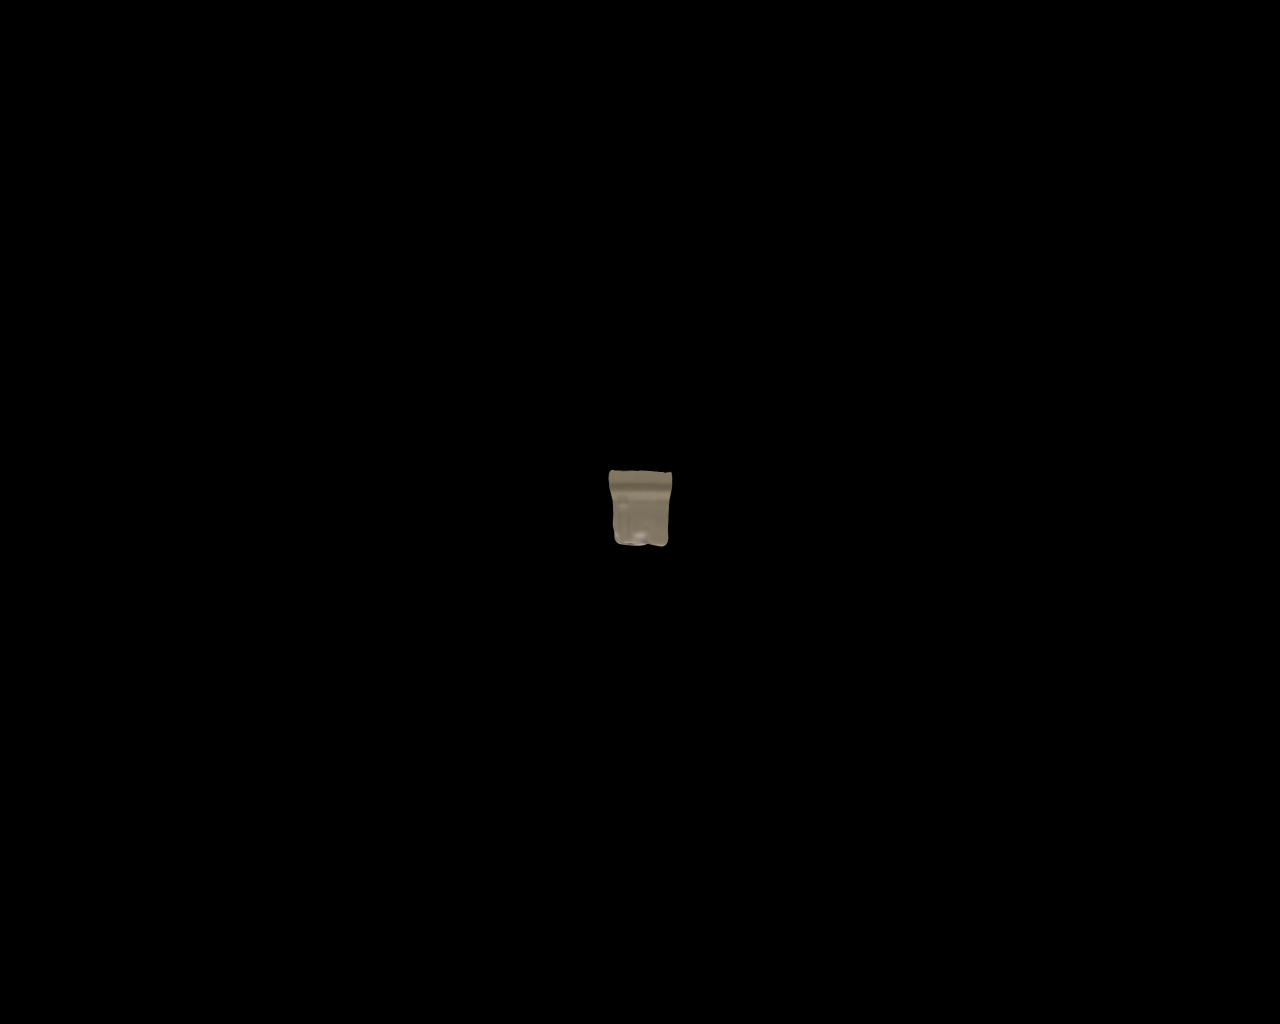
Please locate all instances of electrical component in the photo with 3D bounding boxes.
[{"bbox_3d":[0.001,-0.003,0.650,0.040,0.046,0.040,0,0,0],"label":"electrical component"}]
